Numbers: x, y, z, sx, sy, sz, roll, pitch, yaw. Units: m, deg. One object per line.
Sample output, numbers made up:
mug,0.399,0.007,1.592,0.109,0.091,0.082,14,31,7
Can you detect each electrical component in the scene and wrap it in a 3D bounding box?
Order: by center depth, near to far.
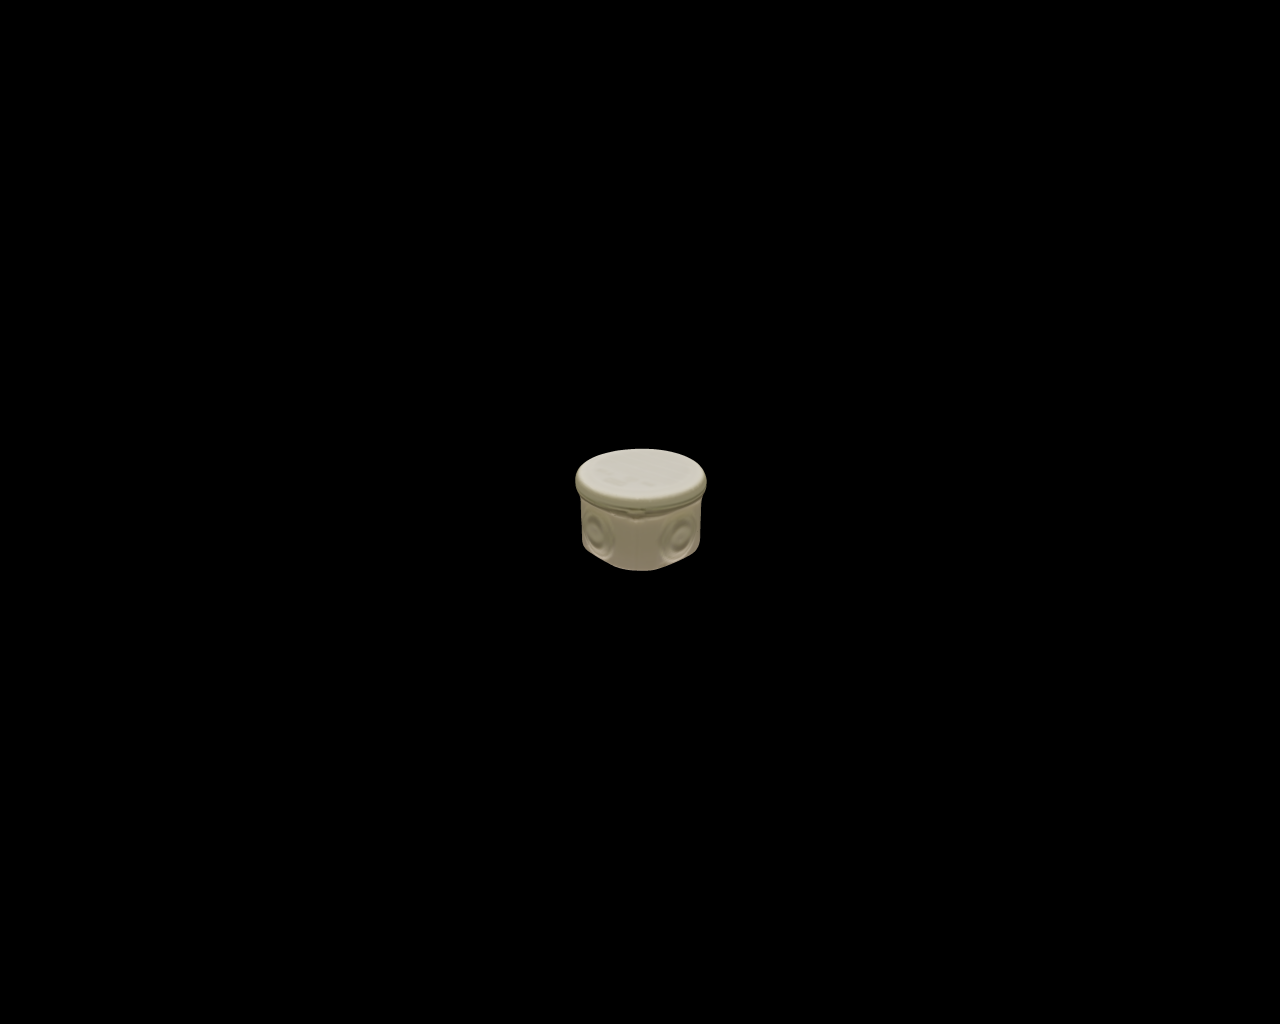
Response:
electrical component,0.001,-0.003,0.650,0.080,0.050,0.080,0,25,0
